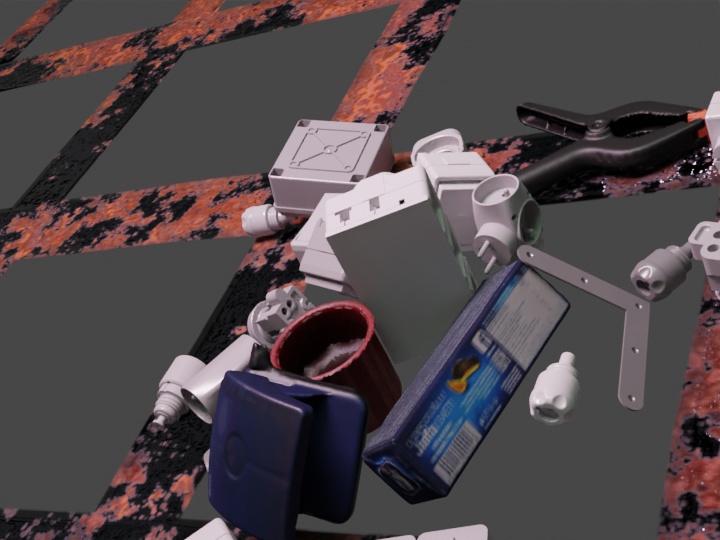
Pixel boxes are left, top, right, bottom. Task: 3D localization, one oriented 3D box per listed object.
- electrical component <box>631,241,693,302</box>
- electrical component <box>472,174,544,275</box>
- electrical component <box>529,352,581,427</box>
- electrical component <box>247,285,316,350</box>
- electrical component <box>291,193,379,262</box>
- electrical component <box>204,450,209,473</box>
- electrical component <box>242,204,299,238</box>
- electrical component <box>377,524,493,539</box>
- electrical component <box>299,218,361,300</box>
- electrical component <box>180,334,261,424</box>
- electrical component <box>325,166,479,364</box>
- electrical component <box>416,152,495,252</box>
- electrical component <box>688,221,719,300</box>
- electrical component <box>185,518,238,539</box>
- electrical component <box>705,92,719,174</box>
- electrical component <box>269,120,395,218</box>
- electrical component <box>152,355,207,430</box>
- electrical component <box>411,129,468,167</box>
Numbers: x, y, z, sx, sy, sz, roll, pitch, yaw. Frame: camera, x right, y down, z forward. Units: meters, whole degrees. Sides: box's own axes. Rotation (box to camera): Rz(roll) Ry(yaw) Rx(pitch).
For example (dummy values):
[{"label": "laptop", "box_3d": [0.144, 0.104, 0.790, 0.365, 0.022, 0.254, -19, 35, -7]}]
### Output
[{"label": "electrical component", "box_3d": [0.250, -0.003, 0.867, 0.061, 0.035, 0.035, -36, 35, -16]}, {"label": "electrical component", "box_3d": [0.125, -0.030, 0.951, 0.044, 0.077, 0.079, 4, 45, 38]}, {"label": "electrical component", "box_3d": [0.151, 0.087, 0.817, 0.035, 0.035, 0.061, -4, 39, 32]}, {"label": "electrical component", "box_3d": [-0.072, 0.048, 1.005, 0.055, 0.066, 0.048, -22, 29, 45]}, {"label": "electrical component", "box_3d": [-0.016, -0.038, 1.074, 0.062, 0.061, 0.096, 4, 45, 38]}, {"label": "electrical component", "box_3d": [-0.090, 0.143, 0.901, 0.077, 0.044, 0.079, -28, 37, 0]}, {"label": "electrical component", "box_3d": [-0.097, -0.056, 1.179, 0.061, 0.035, 0.035, -9, 38, 22]}, {"label": "electrical component", "box_3d": [0.018, 0.226, 0.703, 0.150, 0.061, 0.089, -14, 36, 20]}, {"label": "electrical component", "box_3d": [0.000, 0.000, 0.998, 0.062, 0.096, 0.061, 13, 79, 45]}, {"label": "electrical component", "box_3d": [-0.108, 0.105, 0.967, 0.079, 0.043, 0.077, 25, 55, 39]}, {"label": "electrical component", "box_3d": [0.040, -0.005, 0.911, 0.089, 0.150, 0.061, -20, 35, 12]}, {"label": "electrical component", "box_3d": [0.085, -0.056, 1.005, 0.062, 0.096, 0.061, -2, 30, -16]}, {"label": "electrical component", "box_3d": [0.295, -0.003, 0.815, 0.078, 0.057, 0.058, 11, 50, 43]}, {"label": "electrical component", "box_3d": [-0.121, 0.237, 0.786, 0.096, 0.061, 0.061, -34, 34, -8]}, {"label": "electrical component", "box_3d": [0.325, -0.106, 0.921, 0.047, 0.065, 0.076, 0, 43, 35]}, {"label": "electrical component", "box_3d": [-0.029, -0.108, 1.158, 0.109, 0.056, 0.108, 6, 44, 17]}, {"label": "electrical component", "box_3d": [-0.169, 0.115, 0.999, 0.040, 0.040, 0.078, -3, 41, 32]}, {"label": "electrical component", "box_3d": [0.087, -0.097, 1.082, 0.054, 0.059, 0.095, -21, 34, 10]}]
